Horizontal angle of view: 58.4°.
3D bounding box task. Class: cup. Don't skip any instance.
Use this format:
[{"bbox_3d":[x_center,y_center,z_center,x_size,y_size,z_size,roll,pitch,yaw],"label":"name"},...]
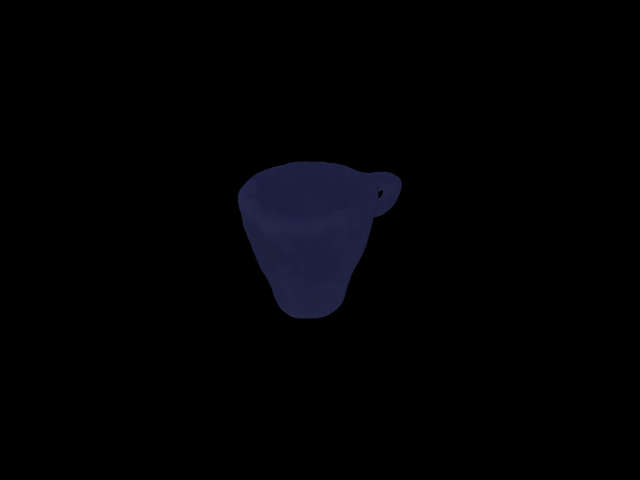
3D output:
[{"bbox_3d":[0.004,0.001,0.400,0.118,0.095,0.091,-17,36,-24],"label":"cup"}]
